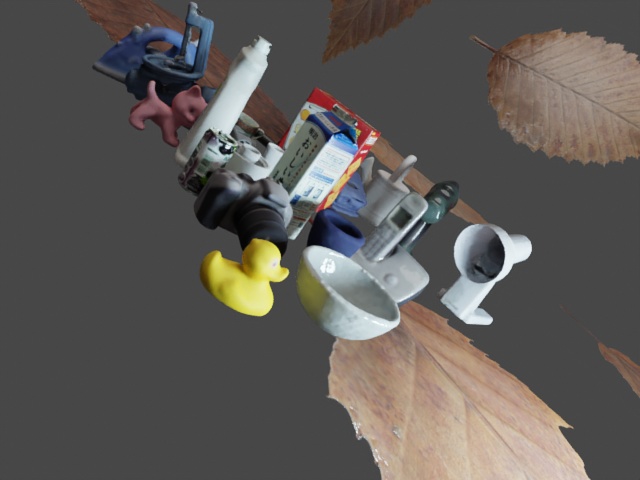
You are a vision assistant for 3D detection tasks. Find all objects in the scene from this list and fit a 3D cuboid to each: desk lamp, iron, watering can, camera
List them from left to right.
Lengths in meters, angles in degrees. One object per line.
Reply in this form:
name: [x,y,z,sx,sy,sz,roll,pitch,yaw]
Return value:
iron: [-0.354,-0.397,1.224,0.118,0.141,0.259,41,18,16]
camera: [-0.098,-0.037,0.847,0.144,0.100,0.136,26,20,-28]
watering can: [0.171,-0.140,1.453,0.173,0.194,0.101,33,18,-8]
desk lamp: [0.349,0.068,1.219,0.204,0.213,0.117,13,29,-51]

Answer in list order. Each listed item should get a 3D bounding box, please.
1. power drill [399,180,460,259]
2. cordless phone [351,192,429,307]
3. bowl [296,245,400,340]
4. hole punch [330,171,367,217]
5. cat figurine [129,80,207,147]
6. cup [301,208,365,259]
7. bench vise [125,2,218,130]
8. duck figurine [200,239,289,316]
power drill: [0.239,-0.045,1.313,0.075,0.208,0.230,38,18,8]
cordless phone: [0.148,0.016,1.029,0.147,0.185,0.094,45,20,26]
bowl: [0.027,0.086,0.808,0.168,0.074,0.167,32,18,-11]
hole punch: [0.064,-0.120,1.374,0.109,0.091,0.100,17,26,-46]
cat figurine: [-0.261,-0.238,1.031,0.128,0.117,0.067,25,21,-32]
cup: [0.009,0.003,0.952,0.092,0.095,0.117,26,20,-29]
bench vise: [-0.254,-0.347,1.152,0.208,0.219,0.121,20,23,-41]
duck figurine: [-0.089,0.035,0.707,0.105,0.086,0.077,30,18,-17]
